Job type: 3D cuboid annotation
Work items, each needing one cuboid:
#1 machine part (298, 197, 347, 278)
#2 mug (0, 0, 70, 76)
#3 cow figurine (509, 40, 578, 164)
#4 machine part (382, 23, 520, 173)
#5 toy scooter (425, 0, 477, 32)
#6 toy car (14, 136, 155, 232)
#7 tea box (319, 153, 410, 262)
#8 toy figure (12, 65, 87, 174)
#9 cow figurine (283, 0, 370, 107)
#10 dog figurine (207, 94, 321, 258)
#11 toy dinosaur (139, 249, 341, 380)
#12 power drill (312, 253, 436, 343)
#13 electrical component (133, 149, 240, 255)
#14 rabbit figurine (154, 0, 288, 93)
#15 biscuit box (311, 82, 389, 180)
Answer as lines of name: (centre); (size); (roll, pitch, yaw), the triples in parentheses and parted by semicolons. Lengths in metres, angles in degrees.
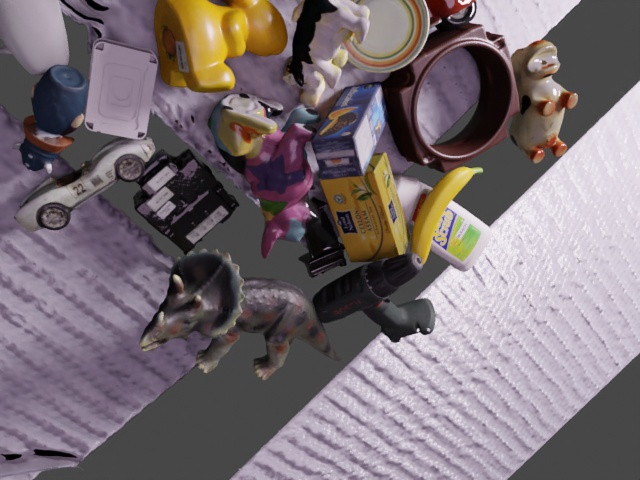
machine part: (-0.002, -0.003, 0.901); (0.084, 0.039, 0.138); (-17, 119, -5)
mug: (-0.349, -0.247, 0.626); (0.109, 0.081, 0.107); (-26, 129, -15)
cow figurine: (0.363, -0.241, 0.907); (0.085, 0.127, 0.194); (-23, 133, -11)
machine part: (0.209, -0.225, 0.859); (0.201, 0.087, 0.201); (-29, 119, -7)
toy scooter: (0.140, -0.356, 0.780); (0.184, 0.075, 0.135); (-27, 119, -4)
toy car: (-0.311, -0.079, 0.718); (0.202, 0.074, 0.056); (-34, 121, -4)
tea box: (0.076, -0.049, 0.869); (0.098, 0.068, 0.169); (-5, 125, 29)
toy figure: (-0.335, -0.146, 0.674); (0.058, 0.064, 0.154); (-17, 157, -50)
cow figurine: (-0.008, -0.259, 0.740); (0.098, 0.068, 0.167); (23, 137, -16)
dog figurine: (-0.080, -0.086, 0.791); (0.191, 0.108, 0.219); (11, 119, -10)
toy dinosaur: (-0.093, 0.117, 0.849); (0.404, 0.131, 0.192); (9, 131, -35)
power drill: (0.118, 0.106, 0.926); (0.232, 0.086, 0.207); (-24, 146, 32)
electrical component: (-0.201, -0.064, 0.781); (0.115, 0.058, 0.134); (-41, 121, -3)
rabbit figurine: (-0.123, -0.279, 0.701); (0.173, 0.122, 0.162); (-18, 110, -30)
biscuit box: (0.047, -0.160, 0.761); (0.063, 0.203, 0.059); (-4, 123, 21)
